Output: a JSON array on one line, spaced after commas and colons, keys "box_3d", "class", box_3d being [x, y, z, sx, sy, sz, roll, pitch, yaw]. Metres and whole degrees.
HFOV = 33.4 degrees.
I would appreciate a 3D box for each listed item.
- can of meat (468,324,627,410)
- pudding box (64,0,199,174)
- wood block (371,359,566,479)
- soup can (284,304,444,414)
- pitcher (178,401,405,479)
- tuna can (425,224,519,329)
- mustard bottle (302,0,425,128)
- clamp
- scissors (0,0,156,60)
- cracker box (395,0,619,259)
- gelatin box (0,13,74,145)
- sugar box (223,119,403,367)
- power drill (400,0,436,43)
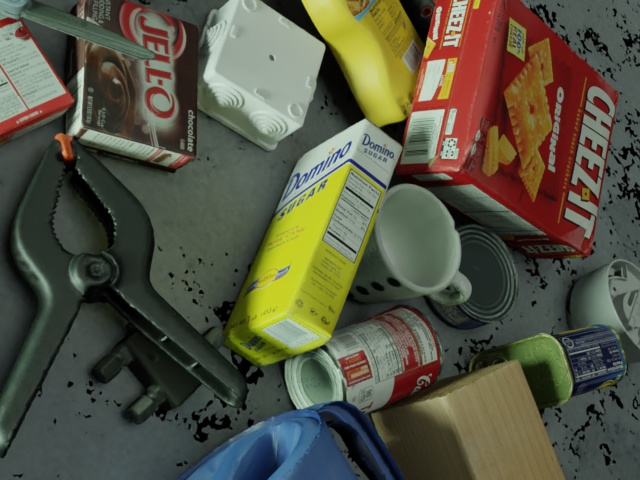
[{"box_3d": [0.189, 0.107, 0.880, 0.083, 0.102, 0.057, -6, 77, -40], "class": "can of meat"}, {"box_3d": [-0.133, -0.112, 0.759, 0.089, 0.039, 0.113, 13, 67, -34], "class": "pudding box"}, {"box_3d": [0.131, 0.207, 0.807, 0.090, 0.091, 0.206, -18, 84, -40], "class": "wood block"}, {"box_3d": [0.033, 0.092, 0.790, 0.102, 0.069, 0.068, -15, 83, -38], "class": "soup can"}, {"box_3d": [0.013, 0.233, 0.688, 0.149, 0.145, 0.243, -32, 101, 4], "class": "pitcher"}, {"box_3d": [0.126, 0.032, 0.904, 0.086, 0.034, 0.086, 13, 66, -33], "class": "tuna can"}, {"box_3d": [0.027, -0.192, 0.862, 0.191, 0.058, 0.096, 58, 40, -26], "class": "mustard bottle"}, {"box_3d": [-0.153, 0.032, 0.681, 0.164, 0.036, 0.210, -15, 73, -29], "class": "clamp"}, {"box_3d": [-0.213, -0.146, 0.683, 0.202, 0.016, 0.096, 32, 48, 0], "class": "scissors"}, {"box_3d": [0.168, -0.094, 0.906, 0.213, 0.072, 0.164, 27, 72, -43], "class": "cracker box"}, {"box_3d": [-0.218, -0.109, 0.701, 0.073, 0.030, 0.089, -35, 93, -39], "class": "gelatin box"}, {"box_3d": [-0.005, 0.001, 0.779, 0.048, 0.094, 0.176, 34, 56, -23], "class": "sugar box"}, {"box_3d": [0.104, -0.244, 0.974, 0.187, 0.057, 0.184, 45, 57, -12], "class": "power drill"}]
